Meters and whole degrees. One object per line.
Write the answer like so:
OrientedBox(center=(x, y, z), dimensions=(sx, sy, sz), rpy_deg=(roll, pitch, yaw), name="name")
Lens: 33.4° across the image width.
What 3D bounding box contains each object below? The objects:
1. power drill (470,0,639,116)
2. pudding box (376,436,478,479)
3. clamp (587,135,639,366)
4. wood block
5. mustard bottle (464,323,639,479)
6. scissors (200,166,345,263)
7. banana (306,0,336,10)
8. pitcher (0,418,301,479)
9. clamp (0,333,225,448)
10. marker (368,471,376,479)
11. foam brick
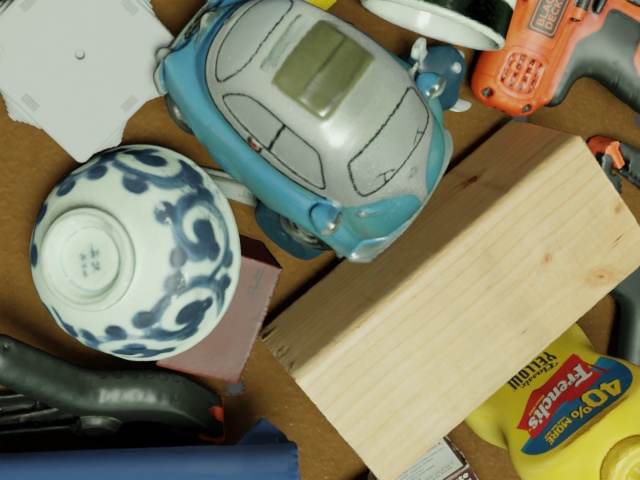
OrientedBox(center=(0.203, -0.138, 0.636), dimensions=(0.187, 0.057, 0.184), rpy_deg=(22, 101, -5), name="power drill")
OrientedBox(center=(0.059, 0.191, 0.703), dimensions=(0.113, 0.039, 0.090), rpy_deg=(-36, 131, -5), name="pudding box")
OrientedBox(center=(0.223, 0.028, 0.716), dimensions=(0.164, 0.036, 0.210), rpy_deg=(-39, 110, -4), name="clamp")
OrientedBox(center=(0.076, 0.031, 0.627), dimensions=(0.206, 0.091, 0.090), rpy_deg=(-40, 110, -5), name="wood block")
OrientedBox(center=(0.152, 0.108, 0.635), dimensions=(0.096, 0.192, 0.058), rpy_deg=(-36, 112, -4), name="mustard bottle")
OrientedBox(center=(-0.004, 0.001, 0.653), dimensions=(0.201, 0.016, 0.096), rpy_deg=(1, 101, -16), name="scissors")
OrientedBox(center=(0.013, -0.211, 0.591), dimensions=(0.070, 0.037, 0.198), rpy_deg=(8, 102, 12), name="banana")
OrientedBox(center=(-0.127, 0.181, 0.562), dimensions=(0.242, 0.149, 0.145), rpy_deg=(1, 104, -2), name="pitcher")
OrientedBox(center=(-0.130, 0.090, 0.605), dimensions=(0.171, 0.120, 0.039), rpy_deg=(5, 65, -21), name="clamp")
OrientedBox(center=(0.053, 0.104, 0.699), dimensions=(0.020, 0.020, 0.121), rpy_deg=(8, 103, -18), name="marker")
OrientedBox(center=(-0.063, 0.036, 0.629), dimensions=(0.053, 0.051, 0.078), rpy_deg=(19, 100, -21), name="foam brick")
